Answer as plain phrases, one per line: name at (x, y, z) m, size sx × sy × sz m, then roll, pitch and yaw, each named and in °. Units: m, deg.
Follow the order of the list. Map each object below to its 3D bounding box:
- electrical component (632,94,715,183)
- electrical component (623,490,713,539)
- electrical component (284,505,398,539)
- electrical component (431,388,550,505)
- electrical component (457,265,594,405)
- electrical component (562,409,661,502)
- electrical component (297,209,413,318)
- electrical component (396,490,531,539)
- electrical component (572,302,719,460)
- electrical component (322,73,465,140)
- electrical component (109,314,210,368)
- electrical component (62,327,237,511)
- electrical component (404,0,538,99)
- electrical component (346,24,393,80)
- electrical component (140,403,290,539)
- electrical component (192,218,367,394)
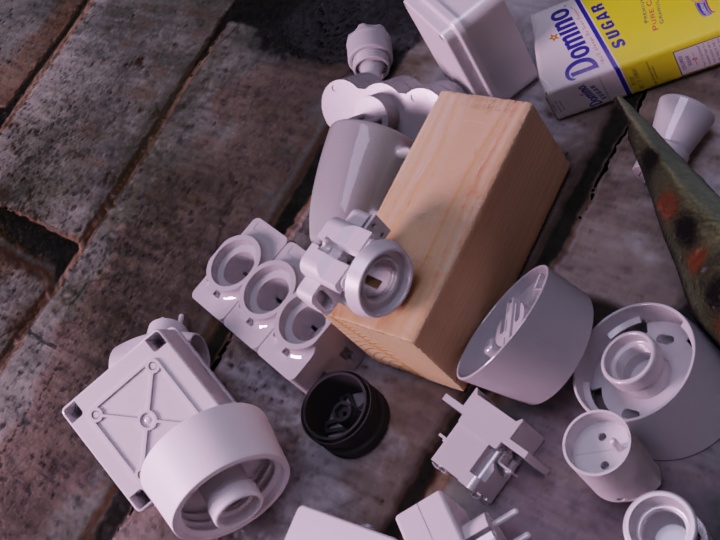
electrical component at (0.234, -0.094, 0.810) m, size 0.044 × 0.044 × 0.065 m, roll 21°, pitch 78°, yaw 38°
electrical component at (0.192, 0.166, 0.664) m, size 0.045 × 0.055 × 0.045 m, roll -15°, pitch 55°, yaw 23°
electrical component at (-0.015, 0.224, 0.756) m, size 0.100 × 0.048 × 0.099 m, roll 11°, pitch 68°, yaw 35°
electrical component at (0.088, 0.126, 0.760) m, size 0.081 × 0.042 × 0.063 m, roll 33°, pitch 85°, yaw 41°
electrical component at (0.116, 0.045, 0.758) m, size 0.099 × 0.064 × 0.099 m, roll -55°, pitch 17°, yaw 26°
electrical component at (0.164, 0.125, 0.689) m, size 0.043 × 0.081 × 0.043 m, roll -16°, pitch 54°, yaw 23°
electrical component at (0.000, 0.000, 0.762) m, size 0.057 × 0.058 × 0.078 m, roll 26°, pitch 77°, yaw 43°
electrical component at (0.078, 0.188, 0.724) m, size 0.076 × 0.047 × 0.083 m, roll -33°, pitch 50°, yaw 9°
electrical component at (0.197, 0.073, 0.728) m, size 0.099 × 0.064 × 0.099 m, roll -28°, pitch 42°, yaw 28°
electrical component at (0.020, -0.137, 0.935) m, size 0.138 × 0.052 × 0.074 m, roll 13°, pitch 27°, yaw 36°
electrical component at (-0.173, 0.070, 0.950) m, size 0.077 × 0.043 × 0.079 m, roll -10°, pitch 43°, yaw 15°
electrical component at (-0.164, 0.120, 0.876) m, size 0.109 × 0.056 × 0.108 m, roll -40°, pitch 82°, yaw 4°
electrical component at (0.094, -0.195, 0.910) m, size 0.057 × 0.113 × 0.078 m, roll -38°, pitch 49°, yaw 2°
electrical component at (0.010, -0.196, 1.007) m, size 0.043 × 0.043 × 0.062 m, roll -18°, pitch 55°, yaw 21°
electrical component at (-0.104, 0.160, 0.816) m, size 0.108 × 0.108 × 0.060 m, roll -40°, pitch 55°, yaw 3°
electrical component at (-0.062, 0.030, 0.897) m, size 0.089 × 0.061 × 0.150 m, roll -51°, pitch 49°, yaw -5°
